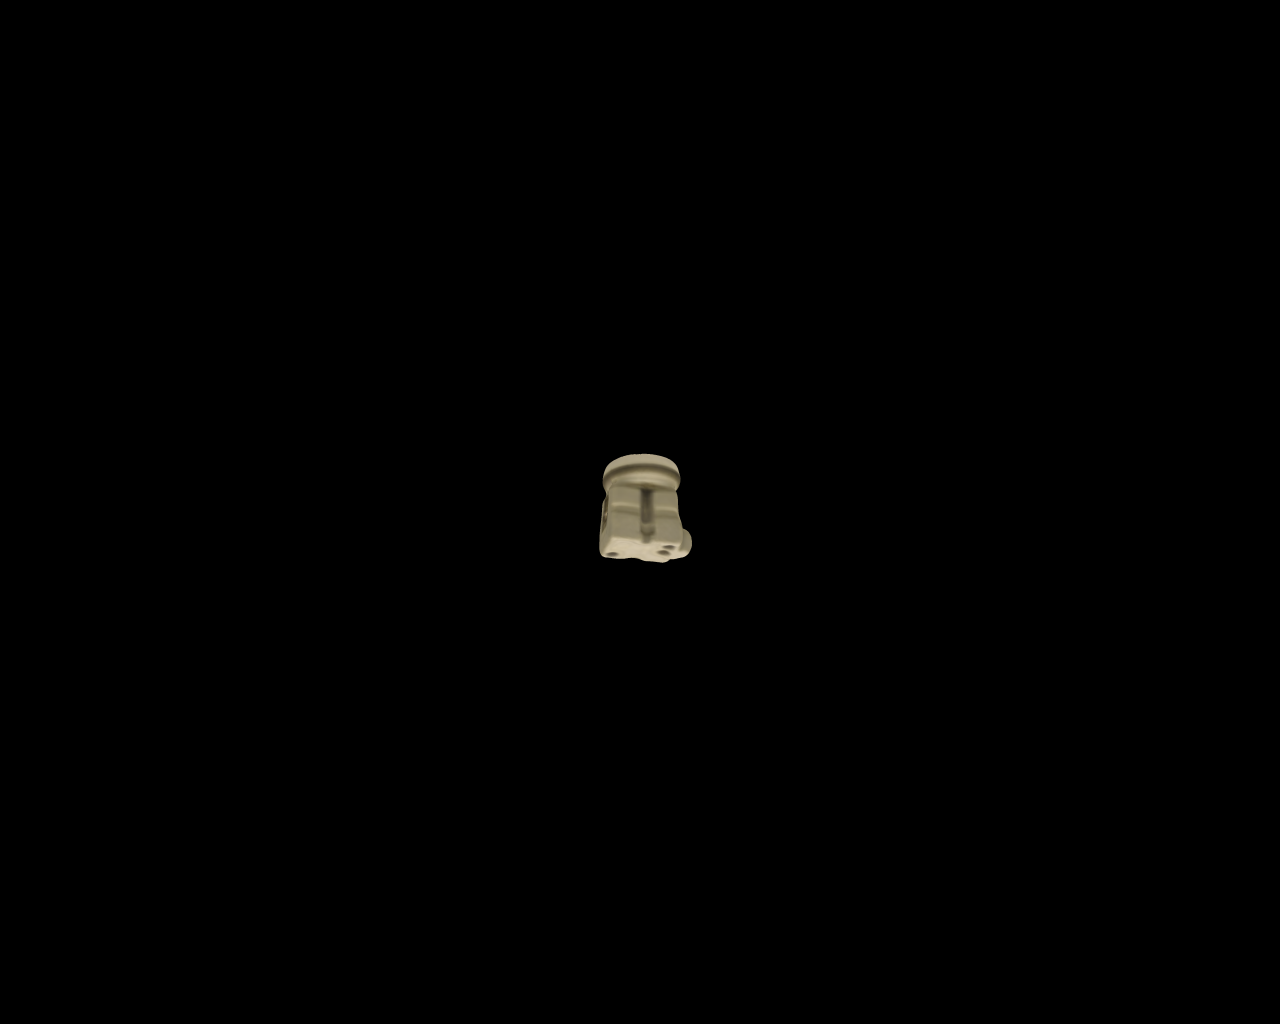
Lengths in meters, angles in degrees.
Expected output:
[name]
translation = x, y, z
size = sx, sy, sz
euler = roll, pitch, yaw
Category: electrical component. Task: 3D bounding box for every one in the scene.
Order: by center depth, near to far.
[electrical component]
translation = 0.001, -0.003, 0.650
size = 0.066, 0.055, 0.048
euler = 6, -24, -14
